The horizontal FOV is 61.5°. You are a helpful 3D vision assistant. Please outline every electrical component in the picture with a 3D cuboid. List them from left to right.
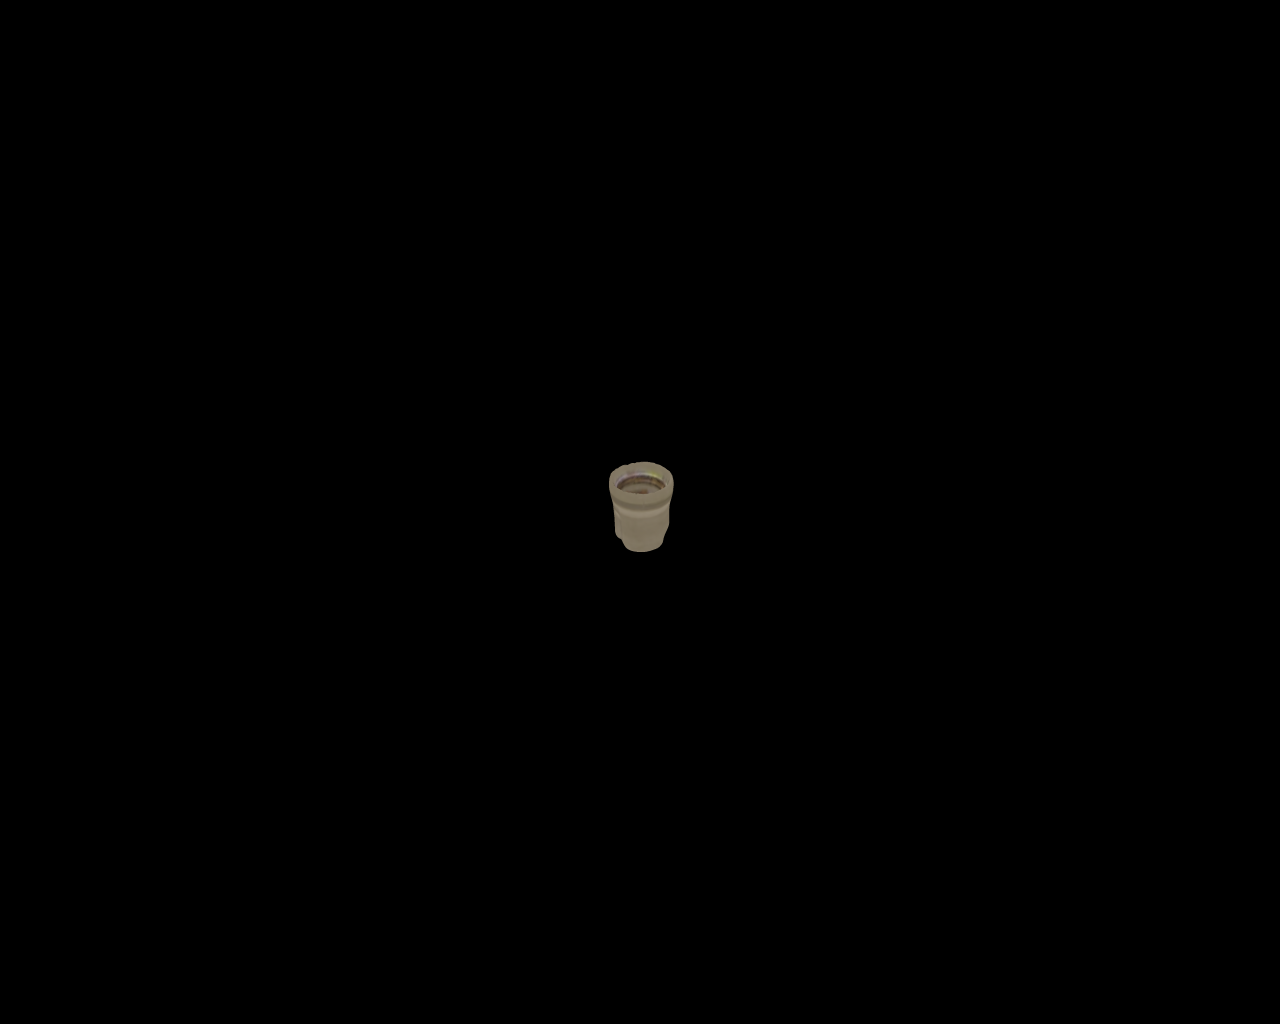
[{"bbox_3d":[0.001,-0.003,0.650,0.040,0.046,0.040,0,34,0],"label":"electrical component"}]
